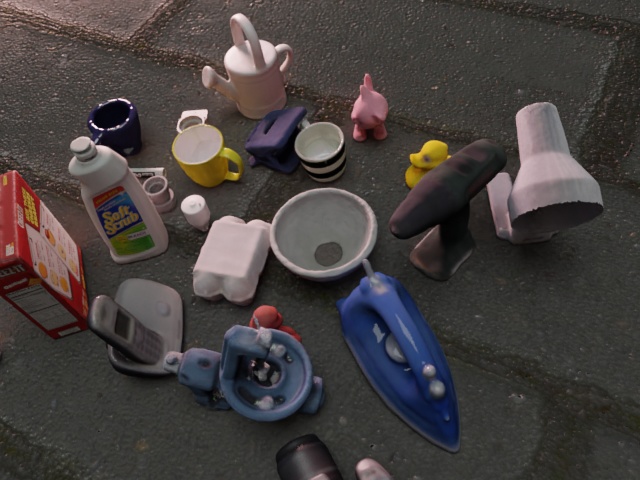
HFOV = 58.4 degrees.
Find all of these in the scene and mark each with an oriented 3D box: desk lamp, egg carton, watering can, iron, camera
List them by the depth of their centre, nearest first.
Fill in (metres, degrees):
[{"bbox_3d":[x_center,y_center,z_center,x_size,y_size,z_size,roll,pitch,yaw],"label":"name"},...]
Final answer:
[{"bbox_3d":[0.013,0.299,0.693,0.143,0.101,0.136,-26,57,-10],"label":"camera"},{"bbox_3d":[0.116,0.146,0.757,0.119,0.142,0.257,-26,57,-9],"label":"iron"},{"bbox_3d":[0.315,-0.079,0.837,0.118,0.214,0.203,-5,56,4],"label":"desk lamp"},{"bbox_3d":[-0.136,0.031,0.908,0.107,0.069,0.150,8,58,12],"label":"egg carton"},{"bbox_3d":[-0.132,-0.323,1.066,0.100,0.194,0.173,31,65,24],"label":"watering can"}]

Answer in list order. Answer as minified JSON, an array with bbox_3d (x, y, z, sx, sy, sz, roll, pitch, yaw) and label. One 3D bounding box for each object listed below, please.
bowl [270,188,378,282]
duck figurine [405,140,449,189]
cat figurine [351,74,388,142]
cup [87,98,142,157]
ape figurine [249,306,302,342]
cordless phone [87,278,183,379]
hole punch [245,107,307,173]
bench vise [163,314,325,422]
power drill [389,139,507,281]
[{"bbox_3d":[0.008,0.003,0.905,0.167,0.075,0.167,-3,56,5],"label":"bowl"},{"bbox_3d":[0.196,-0.131,0.963,0.104,0.086,0.077,-9,56,1],"label":"duck figurine"},{"bbox_3d":[0.090,-0.241,1.030,0.067,0.118,0.128,-3,56,6],"label":"cat figurine"},{"bbox_3d":[-0.378,-0.191,1.069,0.091,0.095,0.118,13,59,15],"label":"cup"},{"bbox_3d":[-0.072,0.126,0.824,0.076,0.092,0.077,-18,56,-5],"label":"ape figurine"},{"bbox_3d":[-0.263,0.104,0.806,0.094,0.185,0.147,-9,56,1],"label":"cordless phone"},{"bbox_3d":[-0.079,-0.188,1.032,0.101,0.091,0.109,19,61,19],"label":"hole punch"},{"bbox_3d":[-0.106,0.169,0.723,0.207,0.220,0.121,-10,56,1],"label":"bench vise"},{"bbox_3d":[0.181,-0.033,0.826,0.075,0.209,0.230,34,67,26],"label":"power drill"}]
